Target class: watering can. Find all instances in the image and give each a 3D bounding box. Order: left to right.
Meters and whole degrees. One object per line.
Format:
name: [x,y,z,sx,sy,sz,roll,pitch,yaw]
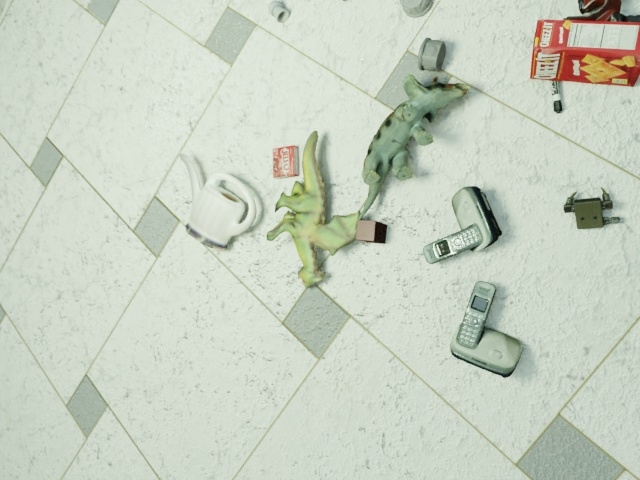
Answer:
watering can: [-0.336,-0.108,1.548,0.351,0.104,0.223,32,99,27]

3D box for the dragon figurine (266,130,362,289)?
dragon figurine: [0.004,-0.069,1.372,0.244,0.122,0.408,22,97,21]
